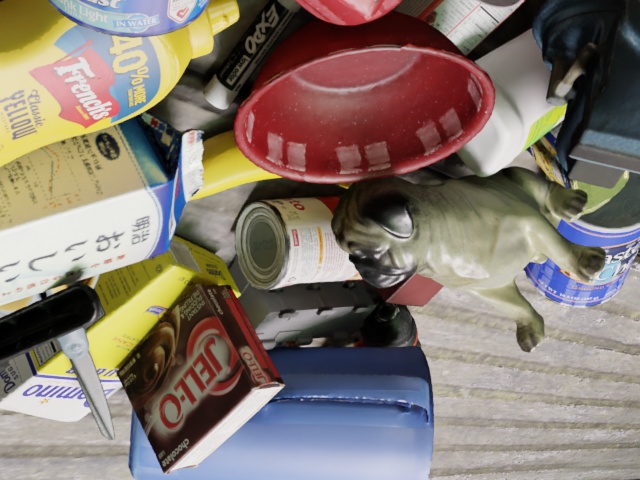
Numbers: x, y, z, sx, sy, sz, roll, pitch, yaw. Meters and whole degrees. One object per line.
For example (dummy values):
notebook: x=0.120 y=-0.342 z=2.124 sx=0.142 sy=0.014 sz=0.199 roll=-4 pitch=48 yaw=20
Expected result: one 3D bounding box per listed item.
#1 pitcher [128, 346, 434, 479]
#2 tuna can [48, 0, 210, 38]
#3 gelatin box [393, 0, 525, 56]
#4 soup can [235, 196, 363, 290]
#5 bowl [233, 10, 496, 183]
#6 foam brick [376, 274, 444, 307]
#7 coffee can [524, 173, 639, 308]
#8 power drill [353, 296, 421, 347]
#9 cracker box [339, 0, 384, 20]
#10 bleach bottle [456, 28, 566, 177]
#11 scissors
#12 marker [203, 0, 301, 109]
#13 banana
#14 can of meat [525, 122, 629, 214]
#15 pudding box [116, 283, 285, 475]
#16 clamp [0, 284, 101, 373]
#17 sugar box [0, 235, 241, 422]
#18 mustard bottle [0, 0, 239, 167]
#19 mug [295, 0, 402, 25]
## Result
pitcher: x=-0.031 y=0.143 z=0.872 sx=0.242 sy=0.145 sz=0.149 roll=4 pitch=112 yaw=-9
tuna can: x=-0.090 y=-0.135 z=0.502 sx=0.086 sy=0.086 sz=0.034 roll=-17 pitch=149 yaw=-25
gelatin box: x=0.086 y=-0.153 z=0.700 sx=0.089 sy=0.030 sz=0.073 roll=-42 pitch=151 yaw=18
soup can: x=-0.005 y=0.001 z=0.811 sx=0.102 sy=0.068 sz=0.069 roll=-5 pitch=141 yaw=-38
bowl: x=0.024 y=-0.095 z=0.662 sx=0.162 sy=0.055 sz=0.162 roll=-6 pitch=156 yaw=-3
foam brick: x=0.068 y=0.009 z=0.882 sx=0.052 sy=0.078 sz=0.051 roll=7 pitch=134 yaw=-48
coffee can: x=0.250 y=-0.014 z=0.994 sx=0.102 sy=0.103 sz=0.140 roll=-24 pitch=150 yaw=-14
power drill: x=0.011 y=0.129 z=1.011 sx=0.187 sy=0.057 sz=0.184 roll=-31 pitch=159 yaw=-5
cracker box: x=-0.017 y=-0.209 z=0.397 sx=0.213 sy=0.072 sz=0.164 roll=27 pitch=107 yaw=-37
bleach bottle: x=0.203 y=-0.145 z=0.769 sx=0.250 sy=0.068 sz=0.102 roll=-34 pitch=167 yaw=-12
scissors: x=-0.187 y=0.067 z=0.727 sx=0.096 sy=0.016 sz=0.202 roll=-5 pitch=122 yaw=-19
marker: x=-0.031 y=-0.128 z=0.638 sx=0.020 sy=0.020 sz=0.121 roll=5 pitch=135 yaw=-47
banana: x=-0.024 y=-0.054 z=0.745 sx=0.197 sy=0.037 sz=0.070 roll=-8 pitch=156 yaw=-35
can of meat: x=0.205 y=-0.079 z=0.870 sx=0.057 sy=0.084 sz=0.102 roll=-34 pitch=151 yaw=2
pudding box: x=-0.087 y=0.099 z=0.763 sx=0.039 sy=0.090 sz=0.114 roll=3 pitch=139 yaw=-49
clamp: x=-0.242 y=0.080 z=0.655 sx=0.164 sy=0.036 sz=0.210 roll=-16 pitch=173 yaw=-35
sugar box: x=-0.155 y=0.068 z=0.795 sx=0.176 sy=0.048 sz=0.093 roll=-40 pitch=149 yaw=12
mustard bottle: x=-0.132 y=-0.093 z=0.556 sx=0.191 sy=0.058 sz=0.096 roll=-23 pitch=149 yaw=-16
mug: x=-0.006 y=-0.160 z=0.556 sx=0.117 sy=0.093 sz=0.081 roll=-9 pitch=166 yaw=25
